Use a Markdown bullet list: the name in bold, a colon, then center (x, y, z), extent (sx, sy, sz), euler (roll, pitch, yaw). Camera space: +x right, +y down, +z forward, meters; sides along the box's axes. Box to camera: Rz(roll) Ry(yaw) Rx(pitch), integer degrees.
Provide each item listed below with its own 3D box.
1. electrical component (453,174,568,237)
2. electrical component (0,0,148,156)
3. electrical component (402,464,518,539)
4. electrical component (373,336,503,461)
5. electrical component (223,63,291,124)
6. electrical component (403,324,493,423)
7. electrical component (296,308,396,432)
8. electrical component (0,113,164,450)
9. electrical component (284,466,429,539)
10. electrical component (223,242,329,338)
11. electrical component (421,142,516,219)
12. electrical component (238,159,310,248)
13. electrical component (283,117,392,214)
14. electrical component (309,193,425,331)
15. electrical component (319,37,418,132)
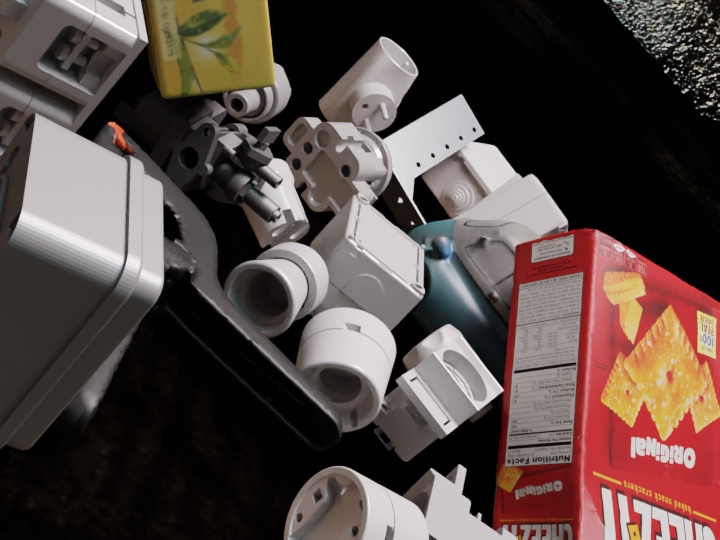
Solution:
- **electrical component**: center (0.114, -0.026, 0.873), extent (0.061, 0.096, 0.061), euler (59, -2, 24)
- **electrical component**: center (-0.179, -0.152, 0.578), extent (0.060, 0.105, 0.186), euler (25, 33, -38)
- **electrical component**: center (0.047, 0.146, 0.560), extent (0.064, 0.042, 0.081), euler (35, 31, -6)
- **electrical component**: center (0.043, 0.078, 0.638), extent (0.042, 0.064, 0.081), euler (52, 25, 10)
- **electrical component**: center (-0.077, -0.125, 0.770), extent (0.043, 0.043, 0.062), euler (45, 27, -5)
- **electrical component**: center (0.061, 0.070, 0.703), extent (0.062, 0.043, 0.043), euler (52, 26, 7)
- **electrical component**: center (-0.010, 0.057, 0.600), extent (0.055, 0.055, 0.047), euler (39, 30, -16)
- **electrical component**: center (-0.129, 0.007, 0.417), extent (0.057, 0.113, 0.078), euler (27, 31, -30)
- **electrical component**: center (-0.001, 0.127, 0.513), extent (0.047, 0.055, 0.055), euler (31, 29, -38)
- **electrical component**: center (-0.047, 0.010, 0.619), extent (0.045, 0.045, 0.055), euler (48, 25, 3)
- **electrical component**: center (0.112, -0.067, 0.972), extent (0.099, 0.048, 0.100), euler (56, 27, 18)
- **electrical component**: center (-0.056, -0.041, 0.688), extent (0.040, 0.040, 0.046), euler (7, 53, -54)
- **electrical component**: center (-0.012, -0.075, 0.783), extent (0.078, 0.058, 0.057), euler (54, 29, 15)
- **electrical component**: center (0.000, 0.000, 0.695), extent (0.062, 0.061, 0.096), euler (39, 20, -12)
- **electrical component**: center (0.009, -0.140, 0.886), extent (0.044, 0.077, 0.079), euler (31, 30, -32)
